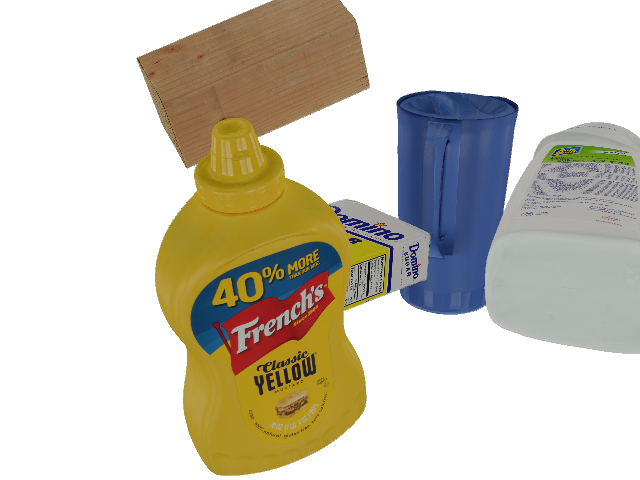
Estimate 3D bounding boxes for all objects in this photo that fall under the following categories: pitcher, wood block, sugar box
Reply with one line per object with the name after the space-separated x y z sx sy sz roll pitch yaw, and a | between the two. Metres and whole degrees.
0.144 -0.040 1.203 0.149 0.243 0.145 -10 23 -25 | pitcher
-0.066 -0.169 1.077 0.206 0.091 0.090 -25 47 -9 | wood block
-0.014 0.018 0.766 0.175 0.048 0.093 -21 33 -38 | sugar box

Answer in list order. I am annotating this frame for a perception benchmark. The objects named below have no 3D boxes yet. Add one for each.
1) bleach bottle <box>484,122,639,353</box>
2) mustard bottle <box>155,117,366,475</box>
0.171 -0.021 0.658 0.103 0.068 0.250 8 25 18 | bleach bottle
-0.030 0.026 0.525 0.096 0.191 0.058 -19 38 -16 | mustard bottle
